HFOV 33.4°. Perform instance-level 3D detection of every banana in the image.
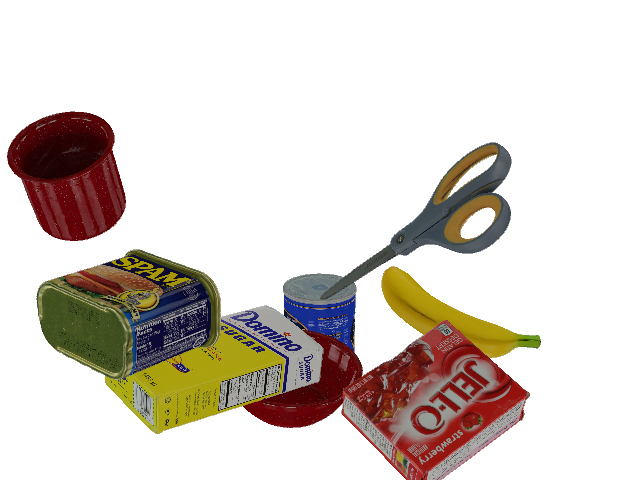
[{"bbox_3d":[0.114,0.071,1.029,0.069,0.037,0.198,2,19,-44],"label":"banana"}]

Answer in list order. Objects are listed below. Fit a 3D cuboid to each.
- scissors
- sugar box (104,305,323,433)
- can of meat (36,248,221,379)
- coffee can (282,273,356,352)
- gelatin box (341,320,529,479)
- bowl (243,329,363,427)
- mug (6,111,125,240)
[{"bbox_3d":[0.075,0.008,0.820,0.016,0.202,0.096,31,25,-31],"label":"scissors"},{"bbox_3d":[-0.094,0.111,0.962,0.175,0.048,0.093,-16,34,-35],"label":"sugar box"},{"bbox_3d":[-0.135,0.050,0.744,0.102,0.057,0.083,17,25,37],"label":"can of meat"},{"bbox_3d":[-0.001,0.129,1.506,0.103,0.140,0.103,0,19,0],"label":"coffee can"},{"bbox_3d":[0.069,0.098,0.642,0.089,0.030,0.073,-30,55,-25],"label":"gelatin box"},{"bbox_3d":[-0.034,0.163,1.209,0.162,0.055,0.162,2,26,-1],"label":"bowl"},{"bbox_3d":[-0.221,-0.063,0.955,0.093,0.117,0.081,-8,-44,-1],"label":"mug"}]
